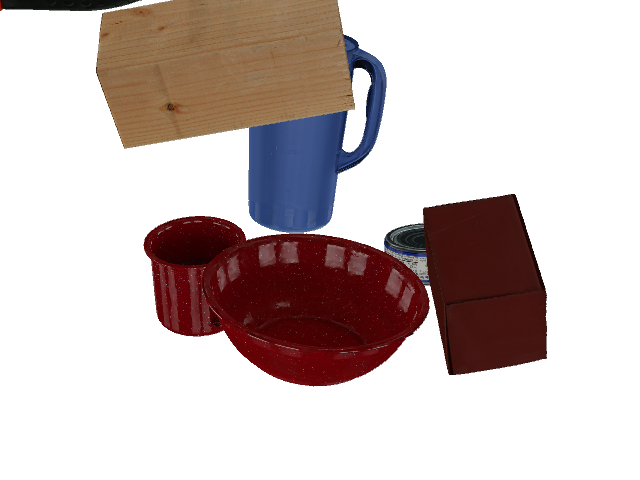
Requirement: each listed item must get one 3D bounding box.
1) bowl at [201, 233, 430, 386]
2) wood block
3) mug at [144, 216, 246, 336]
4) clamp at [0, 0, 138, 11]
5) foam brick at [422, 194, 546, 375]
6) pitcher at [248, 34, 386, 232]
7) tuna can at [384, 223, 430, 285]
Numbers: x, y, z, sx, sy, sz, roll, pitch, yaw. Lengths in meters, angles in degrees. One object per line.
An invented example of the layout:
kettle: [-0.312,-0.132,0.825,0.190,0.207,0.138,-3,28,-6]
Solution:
bowl: [-0.005,0.055,0.763,0.162,0.055,0.162,5,28,-3]
wood block: [-0.080,-0.156,0.930,0.206,0.090,0.091,-9,-45,3]
mug: [-0.107,0.040,0.981,0.093,0.081,0.117,-18,35,-27]
clamp: [-0.105,-0.158,0.600,0.171,0.039,0.120,-10,24,-25]
foam brick: [0.085,0.022,0.554,0.051,0.053,0.078,-8,41,2]
pitcher: [-0.019,-0.136,1.323,0.144,0.243,0.149,-9,27,-29]
tuna can: [0.101,0.011,0.983,0.086,0.034,0.086,-2,18,1]
